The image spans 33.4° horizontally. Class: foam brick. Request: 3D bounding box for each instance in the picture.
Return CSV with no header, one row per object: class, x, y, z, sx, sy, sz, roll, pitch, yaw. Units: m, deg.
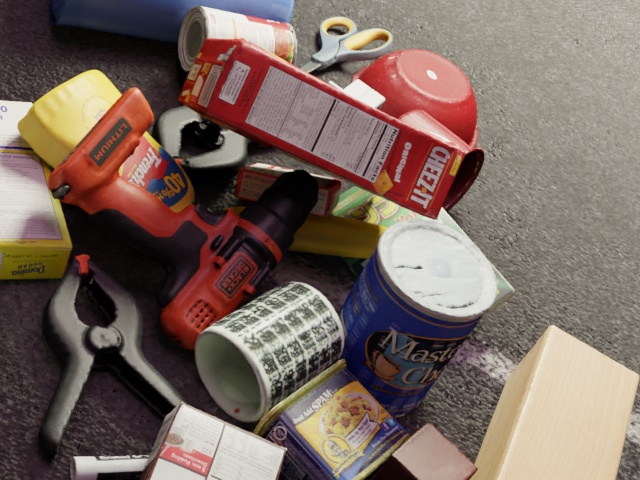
foam brick,0.073,0.187,0.810,0.053,0.078,0.051,43,45,17

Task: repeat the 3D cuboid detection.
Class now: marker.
marker,-0.119,0.165,0.774,0.120,0.020,0.020,4,47,-25

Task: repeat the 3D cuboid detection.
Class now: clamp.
clamp,-0.174,0.089,0.808,0.120,0.039,0.171,-7,54,-39
clamp,-0.095,-0.106,1.046,0.164,0.036,0.209,25,38,-3

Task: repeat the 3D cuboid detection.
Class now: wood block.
wood block,0.184,0.179,0.869,0.091,0.090,0.205,31,42,3

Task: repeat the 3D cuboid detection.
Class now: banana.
banana,-0.015,-0.004,0.970,0.197,0.037,0.070,5,15,-18

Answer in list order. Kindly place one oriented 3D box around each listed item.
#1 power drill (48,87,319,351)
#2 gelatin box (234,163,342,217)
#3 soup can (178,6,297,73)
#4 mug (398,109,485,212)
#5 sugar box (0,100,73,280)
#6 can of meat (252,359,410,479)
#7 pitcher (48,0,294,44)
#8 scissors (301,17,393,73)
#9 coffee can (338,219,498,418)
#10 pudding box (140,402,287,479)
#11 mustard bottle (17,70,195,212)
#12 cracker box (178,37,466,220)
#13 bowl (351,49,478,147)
power drill,-0.108,-0.033,0.865,0.187,0.057,0.184,44,68,-14
gelatin box,-0.029,-0.047,0.990,0.089,0.030,0.073,12,10,6
soup can,-0.083,-0.193,1.073,0.102,0.069,0.068,5,46,-31
mug,0.099,-0.071,1.088,0.117,0.093,0.081,-44,67,-10
sugar box,-0.271,-0.045,0.886,0.093,0.048,0.176,1,45,-30
can of meat,0.010,0.154,0.827,0.084,0.058,0.101,45,45,15
pitcher,-0.158,-0.271,1.123,0.242,0.145,0.149,8,57,-26
scissors,-0.006,-0.215,1.218,0.201,0.016,0.096,-22,47,-31
coffee can,0.069,0.067,0.881,0.102,0.140,0.103,15,43,-14
pudding box,-0.082,0.182,0.745,0.090,0.039,0.113,27,55,-10
mustard bottle,-0.163,-0.051,0.916,0.191,0.058,0.096,50,39,-4
cracker box,-0.003,-0.100,0.915,0.213,0.072,0.164,24,4,-18
bowl,0.118,-0.166,1.207,0.162,0.055,0.162,15,43,-14
